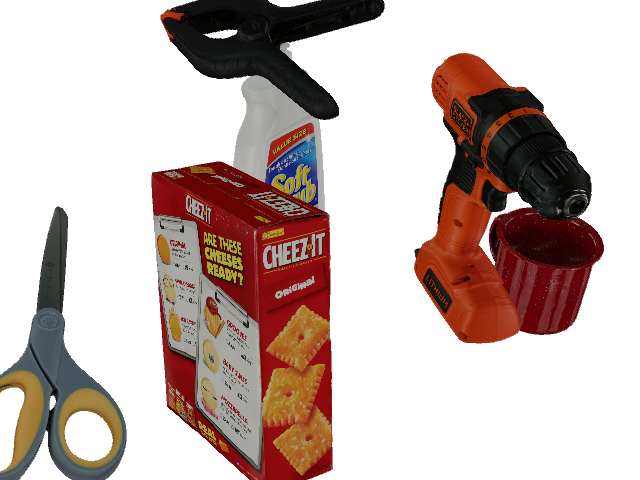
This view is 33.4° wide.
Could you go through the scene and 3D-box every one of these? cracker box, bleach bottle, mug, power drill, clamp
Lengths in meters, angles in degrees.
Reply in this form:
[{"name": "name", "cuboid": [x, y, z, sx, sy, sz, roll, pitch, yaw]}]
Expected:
[{"name": "cracker box", "cuboid": [-0.060, 0.062, 0.829, 0.072, 0.214, 0.164, -14, 25, -32]}, {"name": "bleach bottle", "cuboid": [-0.046, -0.066, 1.037, 0.102, 0.251, 0.068, -15, 29, -26]}, {"name": "mug", "cuboid": [0.189, 0.023, 0.954, 0.093, 0.081, 0.117, -16, 41, -28]}, {"name": "power drill", "cuboid": [0.125, -0.019, 0.771, 0.057, 0.188, 0.184, -6, 37, -17]}, {"name": "clamp", "cuboid": [-0.037, -0.161, 0.821, 0.172, 0.120, 0.039, 22, -32, 20]}]

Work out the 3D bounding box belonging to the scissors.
[{"name": "scissors", "cuboid": [-0.144, 0.063, 0.629, 0.096, 0.201, 0.016, 18, -44, -4]}]
